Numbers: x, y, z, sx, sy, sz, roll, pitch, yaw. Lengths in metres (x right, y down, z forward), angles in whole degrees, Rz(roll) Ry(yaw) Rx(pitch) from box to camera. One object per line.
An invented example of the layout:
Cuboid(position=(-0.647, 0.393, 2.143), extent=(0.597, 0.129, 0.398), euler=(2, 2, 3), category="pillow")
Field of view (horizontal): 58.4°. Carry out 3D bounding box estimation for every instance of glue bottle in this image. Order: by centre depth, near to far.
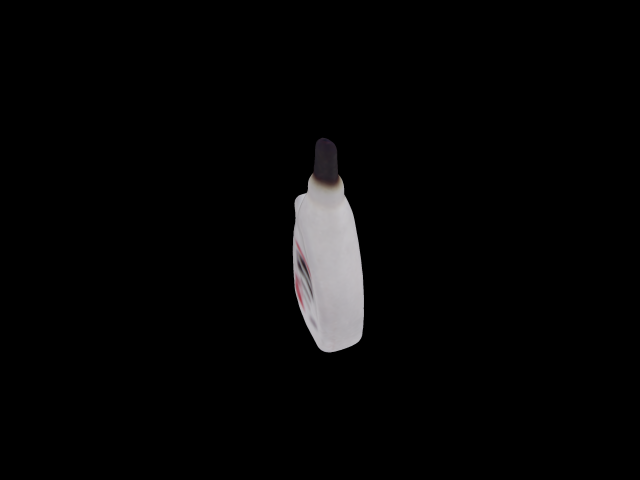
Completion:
Cuboid(position=(0.004, 0.001, 0.400), extent=(0.037, 0.173, 0.078), euler=(-17, 48, -16), category="glue bottle")
